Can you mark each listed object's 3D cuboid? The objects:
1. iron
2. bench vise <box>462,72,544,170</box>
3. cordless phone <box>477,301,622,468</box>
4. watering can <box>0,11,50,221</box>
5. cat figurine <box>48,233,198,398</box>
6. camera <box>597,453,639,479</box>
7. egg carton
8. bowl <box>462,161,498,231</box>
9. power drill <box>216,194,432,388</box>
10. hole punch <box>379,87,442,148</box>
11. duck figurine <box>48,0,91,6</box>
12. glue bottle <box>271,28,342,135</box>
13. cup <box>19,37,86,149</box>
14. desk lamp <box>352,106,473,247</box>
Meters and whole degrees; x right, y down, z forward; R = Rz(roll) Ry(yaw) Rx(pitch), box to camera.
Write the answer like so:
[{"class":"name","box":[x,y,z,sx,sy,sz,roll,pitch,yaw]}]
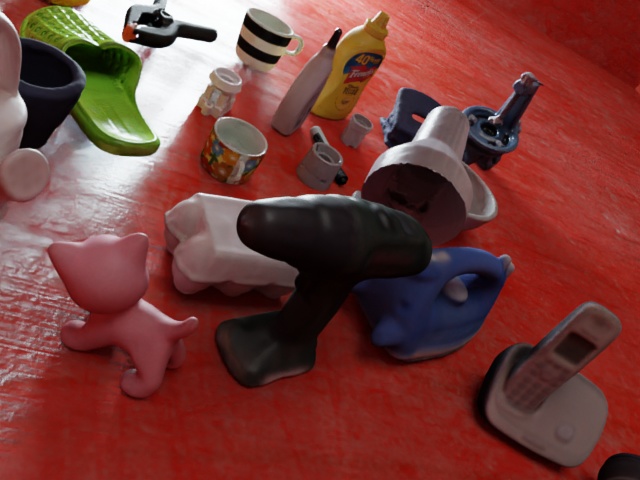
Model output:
[{"class":"iron","box":[0.159,0.056,0.689,0.259,0.141,0.118,0,49,-39]},{"class":"bench vise","box":[0.344,-0.236,1.100,0.121,0.219,0.208,39,36,5]},{"class":"cordless phone","box":[0.282,0.159,0.638,0.148,0.185,0.094,30,36,-9]},{"class":"watering can","box":[-0.280,-0.094,0.449,0.173,0.194,0.101,31,36,-6]},{"class":"cat figurine","box":[-0.155,0.048,0.459,0.128,0.117,0.067,35,36,-1]},{"class":"camera","box":[0.348,0.301,0.606,0.143,0.100,0.137,41,36,7]},{"class":"egg carton","box":[-0.087,0.009,0.600,0.151,0.069,0.107,6,45,-35]},{"class":"bowl","box":[0.196,-0.069,0.916,0.168,0.074,0.167,22,38,-18]},{"class":"power drill","box":[-0.009,0.042,0.509,0.230,0.208,0.075,-6,53,-43]},{"class":"hole punch","box":[0.175,-0.207,1.039,0.109,0.091,0.101,20,39,-22]},{"class":"duck figurine","box":[-0.355,-0.386,0.806,0.077,0.086,0.105,35,36,-1]},{"class":"glue bottle","box":[-0.012,-0.237,0.849,0.037,0.173,0.078,37,36,2]},{"class":"cup","box":[-0.304,-0.141,0.568,0.118,0.095,0.091,13,42,-28]},{"class":"desk lamp","box":[0.103,-0.056,0.707,0.118,0.213,0.203,32,36,-5]}]
